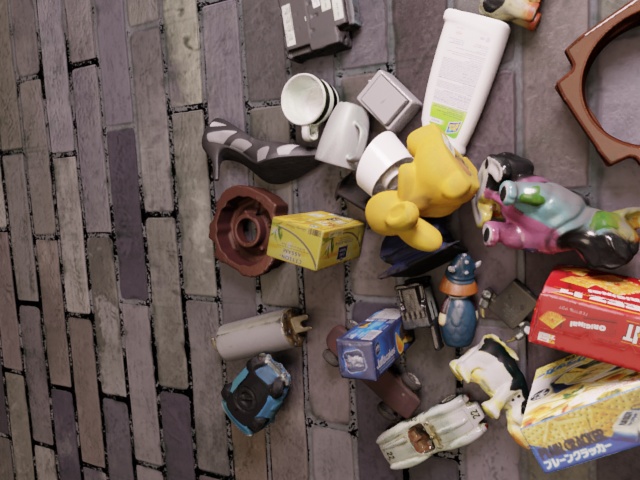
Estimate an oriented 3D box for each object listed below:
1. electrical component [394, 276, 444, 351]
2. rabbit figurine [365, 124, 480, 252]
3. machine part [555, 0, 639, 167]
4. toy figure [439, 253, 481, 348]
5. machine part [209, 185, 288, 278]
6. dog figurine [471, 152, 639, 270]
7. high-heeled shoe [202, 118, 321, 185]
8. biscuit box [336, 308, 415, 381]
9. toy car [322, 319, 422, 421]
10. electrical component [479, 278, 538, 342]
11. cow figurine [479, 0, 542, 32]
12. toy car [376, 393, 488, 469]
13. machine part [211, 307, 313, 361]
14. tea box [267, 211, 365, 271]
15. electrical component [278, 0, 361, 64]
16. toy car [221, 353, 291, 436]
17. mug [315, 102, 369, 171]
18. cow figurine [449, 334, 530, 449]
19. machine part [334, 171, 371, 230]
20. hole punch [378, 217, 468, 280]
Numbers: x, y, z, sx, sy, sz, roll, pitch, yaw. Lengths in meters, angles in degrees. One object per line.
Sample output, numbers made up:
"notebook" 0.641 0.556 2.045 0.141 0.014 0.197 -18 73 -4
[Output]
"electrical component" 0.167 0.122 0.886 0.048 0.075 0.119 -13 93 28
"rabbit figurine" 0.143 -0.056 0.786 0.173 0.121 0.162 -31 37 28
"machine part" 0.433 -0.204 0.694 0.201 0.087 0.201 -34 81 26
"toy figure" 0.220 0.093 0.856 0.058 0.064 0.154 10 106 45
"machine part" -0.132 -0.019 1.038 0.180 0.056 0.179 3 97 28
"dog figurine" 0.339 -0.036 0.759 0.219 0.192 0.108 11 123 -3
"high-heeled shoe" -0.108 -0.183 1.013 0.249 0.086 0.145 -7 63 12
"biscuit box" 0.094 0.160 0.855 0.059 0.202 0.062 -4 96 27
"toy car" 0.092 0.228 0.950 0.202 0.053 0.089 39 103 23
"electrical component" 0.297 0.107 0.829 0.102 0.045 0.078 50 117 14
"cow figurine" 0.279 -0.409 0.754 0.127 0.085 0.194 22 108 19
"toy car" 0.187 0.325 0.909 0.202 0.056 0.073 -36 79 27
"machine part" -0.117 0.185 1.043 0.243 0.079 0.079 -19 87 28
"tea box" -0.002 -0.003 0.904 0.098 0.169 0.068 16 104 27
"electrical component" 0.001 -0.375 0.919 0.134 0.058 0.114 -6 96 28
"toy car" -0.110 0.286 1.037 0.109 0.103 0.161 40 110 19
"mug" 0.046 -0.174 0.898 0.110 0.081 0.107 -147 69 -69
"cow figurine" 0.291 0.233 0.835 0.098 0.068 0.167 -39 78 -4
"machine part" 0.084 -0.064 0.911 0.139 0.084 0.039 36 153 30
"hole punch" 0.158 0.002 0.855 0.142 0.115 0.092 -26 77 27
